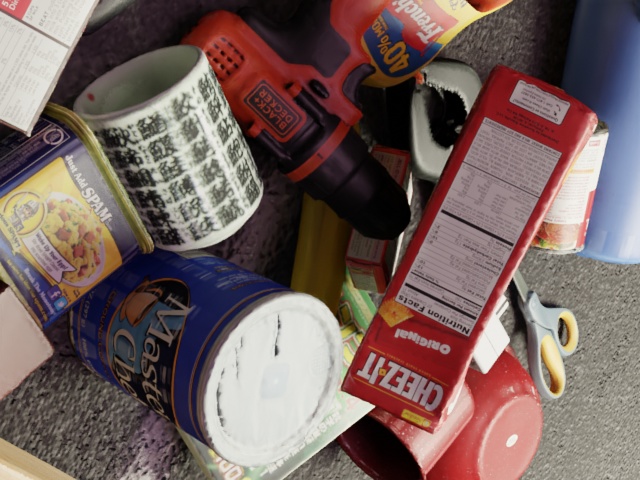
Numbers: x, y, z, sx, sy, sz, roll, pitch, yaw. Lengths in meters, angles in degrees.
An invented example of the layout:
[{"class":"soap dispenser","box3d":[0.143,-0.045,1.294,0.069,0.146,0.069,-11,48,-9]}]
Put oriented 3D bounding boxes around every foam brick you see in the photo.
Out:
[{"class":"foam brick","box3d":[-0.189,0.048,0.565,0.053,0.078,0.051,-43,129,-24]}]

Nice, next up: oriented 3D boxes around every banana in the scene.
[{"class":"banana","box3d":[0.001,-0.005,0.741,0.069,0.037,0.198,-24,122,-73]}]

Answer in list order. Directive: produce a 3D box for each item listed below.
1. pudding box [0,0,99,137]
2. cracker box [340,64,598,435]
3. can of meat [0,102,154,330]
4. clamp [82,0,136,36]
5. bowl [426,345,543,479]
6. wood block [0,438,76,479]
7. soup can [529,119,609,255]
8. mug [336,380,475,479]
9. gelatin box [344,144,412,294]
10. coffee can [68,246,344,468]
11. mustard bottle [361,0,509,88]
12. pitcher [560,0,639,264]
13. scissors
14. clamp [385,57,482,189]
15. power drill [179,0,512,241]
[{"class":"pudding box","box3d":[-0.176,-0.115,0.526,0.113,0.039,0.090,28,91,-32]},{"class":"cracker box","box3d":[0.097,0.001,0.687,0.214,0.072,0.164,-65,174,9]},{"class":"can of meat","box3d":[-0.154,-0.010,0.593,0.083,0.058,0.102,-41,129,-23]},{"class":"clamp","box3d":[-0.083,-0.192,0.605,0.171,0.039,0.120,-25,126,-33]},{"class":"bowl","box3d":[0.151,0.172,0.957,0.161,0.055,0.162,-18,117,-39]},{"class":"wood block","box3d":[-0.186,0.167,0.606,0.090,0.090,0.205,-57,134,-12]},{"class":"soup can","box3d":[0.188,-0.048,0.857,0.068,0.069,0.102,-12,118,-41]},{"class":"mug","box3d":[0.060,0.129,0.840,0.117,0.093,0.081,49,60,-4]},{"class":"gelatin box","box3d":[0.043,-0.014,0.764,0.073,0.030,0.089,69,33,-71]},{"class":"coffee can","box3d":[-0.070,0.061,0.638,0.102,0.141,0.103,-18,117,-39]},{"class":"mustard bottle","box3d":[0.054,-0.159,0.713,0.191,0.058,0.096,-38,135,-3]},{"class":"pitcher","box3d":[0.266,-0.111,0.920,0.149,0.145,0.243,0,110,-31]},{"class":"scissors","box3d":[0.203,0.053,0.988,0.096,0.016,0.202,-41,122,-43]},{"class":"clamp","box3d":[0.102,-0.067,0.831,0.209,0.036,0.164,34,81,-49]},{"class":"power drill","box3d":[0.035,-0.114,0.653,0.184,0.057,0.188,43,97,-16]}]
